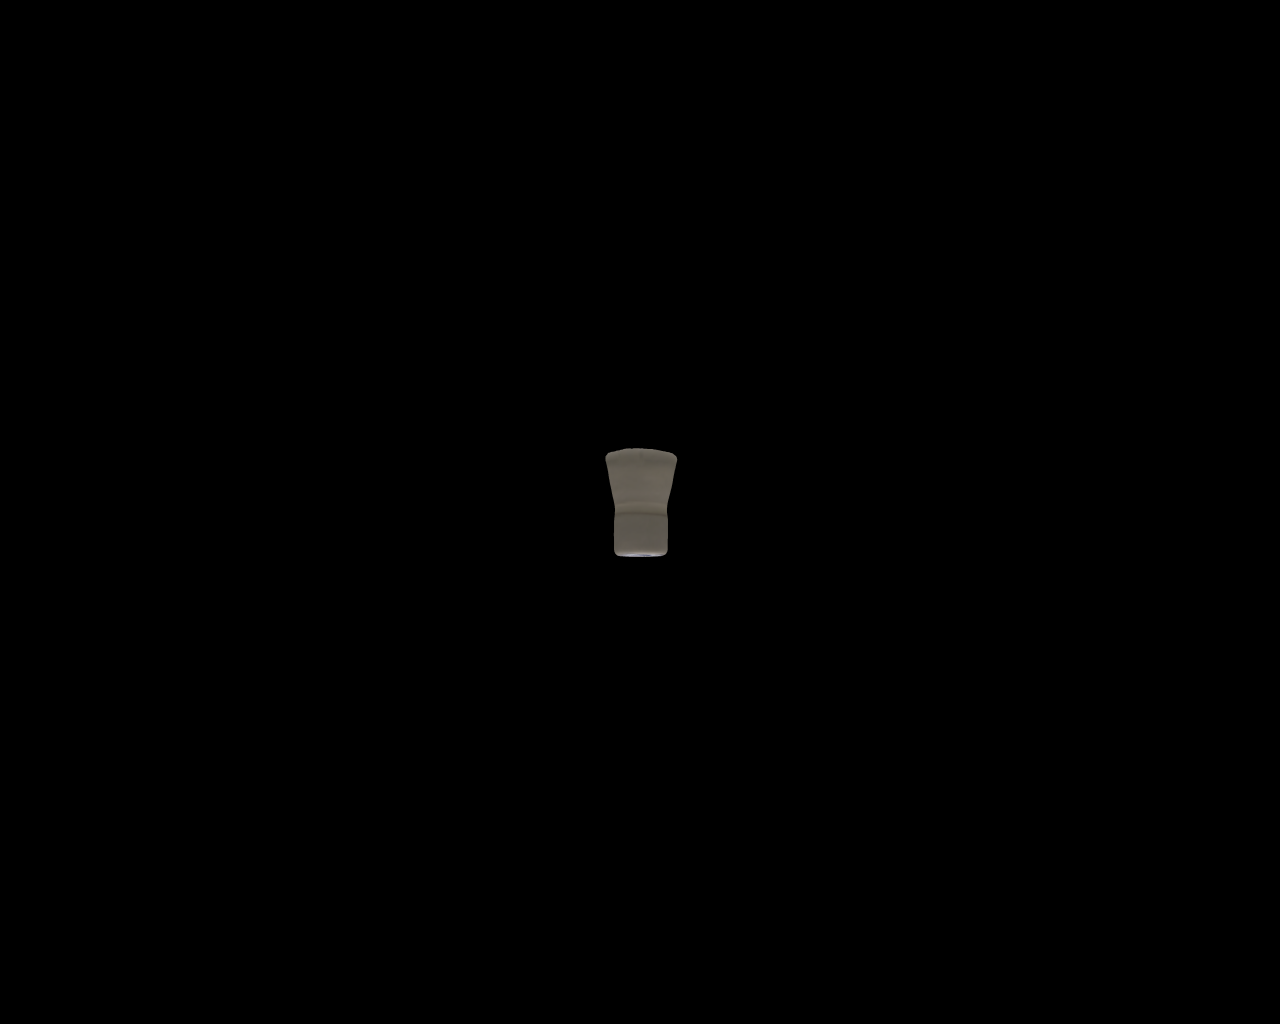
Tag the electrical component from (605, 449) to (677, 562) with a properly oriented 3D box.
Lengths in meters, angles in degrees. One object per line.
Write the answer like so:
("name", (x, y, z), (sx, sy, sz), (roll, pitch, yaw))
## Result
("electrical component", (0.001, -0.003, 0.650), (0.044, 0.065, 0.044), (0, -7, 0))
